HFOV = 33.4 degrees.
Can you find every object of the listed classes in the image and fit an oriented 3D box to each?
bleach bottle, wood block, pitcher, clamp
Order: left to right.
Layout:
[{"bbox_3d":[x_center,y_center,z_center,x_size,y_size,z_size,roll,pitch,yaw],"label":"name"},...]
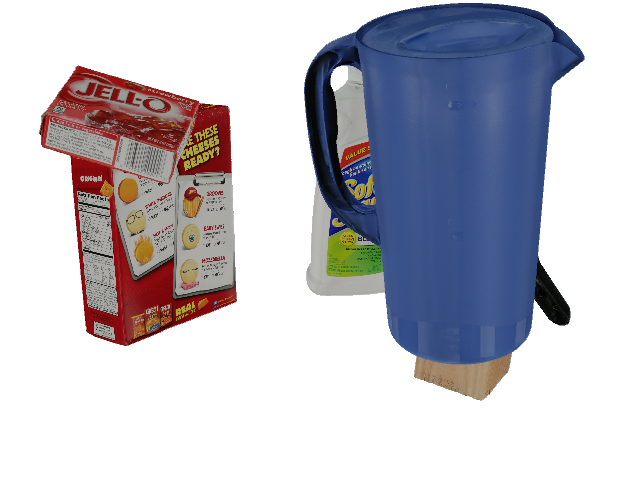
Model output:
[{"bbox_3d":[0.035,-0.067,1.132,0.102,0.251,0.068,-2,24,-4],"label":"bleach bottle"},{"bbox_3d":[0.087,-0.039,0.758,0.144,0.243,0.149,-19,30,-28],"label":"pitcher"},{"bbox_3d":[0.175,0.062,1.213,0.090,0.206,0.090,17,25,25],"label":"wood block"},{"bbox_3d":[0.173,0.020,1.000,0.120,0.171,0.039,-26,8,-42],"label":"clamp"}]

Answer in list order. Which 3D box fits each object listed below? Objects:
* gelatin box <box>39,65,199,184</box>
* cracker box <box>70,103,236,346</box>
[{"bbox_3d":[-0.132,-0.079,0.709,0.089,0.030,0.073,17,34,-3],"label":"gelatin box"},{"bbox_3d":[-0.165,-0.022,1.074,0.072,0.214,0.163,10,20,37],"label":"cracker box"}]
